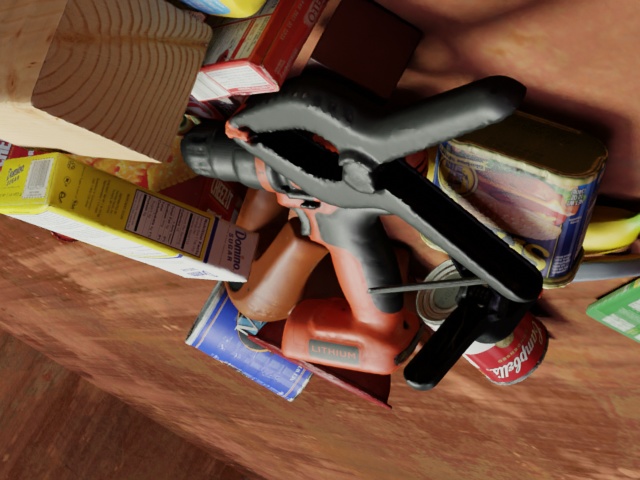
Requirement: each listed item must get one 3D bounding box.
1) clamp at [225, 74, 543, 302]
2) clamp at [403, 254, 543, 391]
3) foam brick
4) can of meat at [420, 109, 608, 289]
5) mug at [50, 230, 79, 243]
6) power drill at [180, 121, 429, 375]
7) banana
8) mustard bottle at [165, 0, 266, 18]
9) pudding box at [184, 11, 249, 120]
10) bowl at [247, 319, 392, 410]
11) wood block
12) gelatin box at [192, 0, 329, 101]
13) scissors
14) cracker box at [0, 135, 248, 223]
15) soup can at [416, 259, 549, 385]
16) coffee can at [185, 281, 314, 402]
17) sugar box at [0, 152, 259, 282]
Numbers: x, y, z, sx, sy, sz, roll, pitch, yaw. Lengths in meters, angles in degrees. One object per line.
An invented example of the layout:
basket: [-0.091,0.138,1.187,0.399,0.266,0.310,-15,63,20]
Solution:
clamp: [0.034,-0.053,0.609,0.210,0.036,0.164,24,148,24]
clamp: [0.120,0.033,0.783,0.039,0.120,0.171,26,-154,27]
foam brick: [0.019,-0.103,0.646,0.053,0.051,0.078,29,161,-4]
can of meat: [0.117,-0.030,0.650,0.102,0.057,0.084,21,133,19]
mug: [-0.223,-0.047,1.093,0.082,0.093,0.117,12,119,28]
power drill: [-0.005,0.001,0.756,0.185,0.057,0.187,8,127,29]
banana: [0.128,-0.030,0.713,0.198,0.037,0.070,18,133,21]
mustard bottle: [-0.079,-0.168,0.605,0.192,0.058,0.096,16,159,33]
pudding box: [-0.100,-0.131,0.757,0.090,0.039,0.113,12,154,43]
bowl: [0.010,0.109,1.061,0.162,0.055,0.162,27,172,4]
wood block: [-0.170,-0.110,0.681,0.090,0.090,0.206,24,171,-36]
gelatin box: [-0.042,-0.123,0.646,0.030,0.073,0.089,40,157,-33]
scissors: [0.132,0.024,0.717,0.202,0.016,0.096,-5,180,3]
cracker box: [-0.167,-0.048,0.946,0.214,0.072,0.164,12,166,18]
soup can: [0.136,0.067,0.894,0.102,0.068,0.069,41,157,-32]
coffee can: [-0.069,0.107,1.228,0.140,0.102,0.103,30,161,-6]
sugar box: [-0.141,-0.014,0.790,0.175,0.048,0.094,20,168,-38]
